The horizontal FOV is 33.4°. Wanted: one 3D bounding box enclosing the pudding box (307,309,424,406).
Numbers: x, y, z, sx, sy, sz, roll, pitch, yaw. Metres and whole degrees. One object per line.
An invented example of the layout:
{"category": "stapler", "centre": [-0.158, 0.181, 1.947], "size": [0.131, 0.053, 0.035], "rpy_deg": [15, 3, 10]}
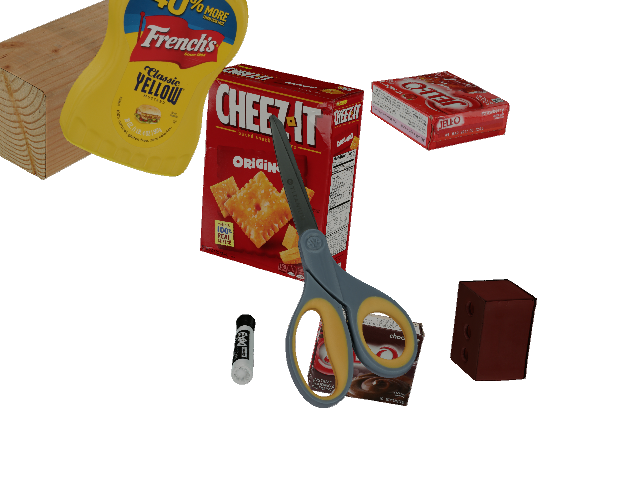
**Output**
{"category": "pudding box", "centre": [0.049, 0.125, 1.163], "size": [0.113, 0.090, 0.039], "rpy_deg": [9, 24, -4]}

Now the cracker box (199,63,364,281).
{"category": "cracker box", "centre": [-0.047, -0.073, 1.182], "size": [0.164, 0.214, 0.072], "rpy_deg": [17, 24, 27]}

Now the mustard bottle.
{"category": "mustard bottle", "centre": [-0.104, -0.144, 0.744], "size": [0.096, 0.192, 0.058], "rpy_deg": [18, 19, -26]}

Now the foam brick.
{"category": "foam brick", "centre": [0.151, 0.079, 0.941], "size": [0.051, 0.078, 0.053], "rpy_deg": [-3, 18, -20]}

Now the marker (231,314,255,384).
{"category": "marker", "centre": [-0.070, 0.097, 0.975], "size": [0.020, 0.020, 0.121], "rpy_deg": [0, 18, -2]}

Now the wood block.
{"category": "wood block", "centre": [-0.210, -0.149, 0.981], "size": [0.090, 0.091, 0.205], "rpy_deg": [28, 40, 21]}

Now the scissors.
{"category": "scissors", "centre": [0.014, 0.011, 0.713], "size": [0.096, 0.202, 0.016], "rpy_deg": [1, -17, -10]}

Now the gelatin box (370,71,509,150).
{"category": "gelatin box", "centre": [0.092, -0.104, 0.837], "size": [0.073, 0.030, 0.089], "rpy_deg": [-12, 30, -25]}
